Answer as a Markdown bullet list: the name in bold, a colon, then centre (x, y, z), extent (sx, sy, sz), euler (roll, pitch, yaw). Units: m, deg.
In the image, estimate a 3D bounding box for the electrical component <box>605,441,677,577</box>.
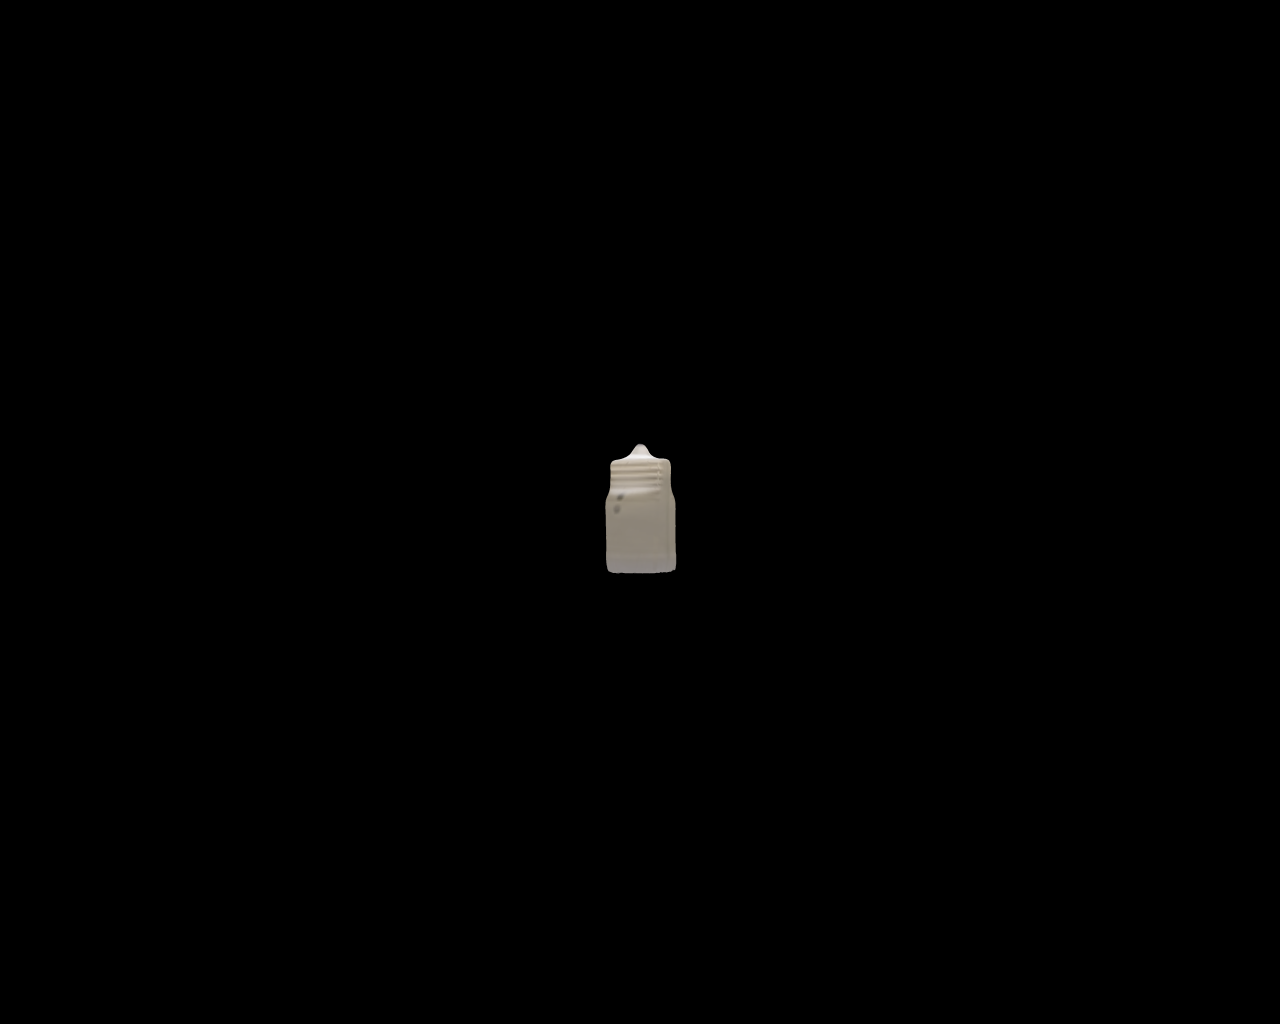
- **electrical component**: centre (0.001, -0.003, 0.650), extent (0.043, 0.081, 0.043), euler (0, 0, 0)
